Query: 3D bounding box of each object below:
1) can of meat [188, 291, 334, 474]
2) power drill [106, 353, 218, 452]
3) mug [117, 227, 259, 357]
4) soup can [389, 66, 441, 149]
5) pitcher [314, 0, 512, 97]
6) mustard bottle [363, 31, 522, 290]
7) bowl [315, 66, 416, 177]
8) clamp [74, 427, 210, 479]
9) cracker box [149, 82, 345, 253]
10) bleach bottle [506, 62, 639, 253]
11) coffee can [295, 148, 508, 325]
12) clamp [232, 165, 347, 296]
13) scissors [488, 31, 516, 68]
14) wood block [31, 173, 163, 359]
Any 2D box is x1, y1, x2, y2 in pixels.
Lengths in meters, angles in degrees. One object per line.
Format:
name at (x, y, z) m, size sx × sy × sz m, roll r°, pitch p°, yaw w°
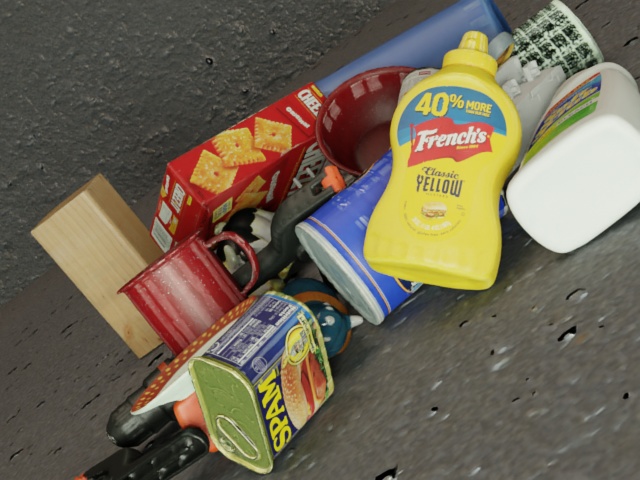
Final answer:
can of meat at (-0.039, 0.099, 0.757) m, size 0.058 × 0.102 × 0.083 m, roll 17°, pitch 45°, yaw 33°
power drill at (-0.102, 0.127, 0.927) m, size 0.184 × 0.057 × 0.188 m, roll -41°, pitch 13°, yaw -12°
mug at (-0.104, 0.041, 0.916) m, size 0.117 × 0.081 × 0.093 m, roll -37°, pitch 6°, yaw 7°
soup can at (0.109, -0.118, 1.091) m, size 0.069 × 0.068 × 0.102 m, roll -26°, pitch 41°, yaw 45°
pitcher at (0.123, -0.191, 1.295) m, size 0.243 × 0.145 × 0.149 m, roll -30°, pitch 27°, yaw 19°
mustard bottle at (0.097, -0.064, 0.785) m, size 0.058 × 0.096 × 0.191 m, roll 50°, pitch -129°, yaw -68°
bowl at (0.077, -0.115, 1.175) m, size 0.162 × 0.055 × 0.162 m, roll -6°, pitch 54°, yaw 8°
clamp at (-0.174, 0.219, 0.853) m, size 0.164 × 0.036 × 0.210 m, roll -52°, pitch 14°, yaw -24°
cracker box at (-0.085, -0.070, 1.234) m, size 0.213 × 0.072 × 0.164 m, roll -33°, pitch -15°, yaw -29°
bleach bottle at (0.199, -0.079, 0.810) m, size 0.103 × 0.068 × 0.250 m, roll -40°, pitch 8°, yaw 23°
coffee can at (0.065, -0.015, 0.858) m, size 0.140 × 0.103 × 0.103 m, roll -40°, pitch 13°, yaw -8°
clamp at (-0.006, 0.001, 0.950) m, size 0.120 × 0.039 × 0.172 m, roll -6°, pitch -33°, yaw -40°
scissors at (0.136, -0.127, 1.009) m, size 0.096 × 0.016 × 0.202 m, roll -41°, pitch -12°, yaw -19°
wood block at (-0.248, 0.031, 1.327) m, size 0.090 × 0.206 × 0.091 m, roll -35°, pitch 13°, yaw 13°
